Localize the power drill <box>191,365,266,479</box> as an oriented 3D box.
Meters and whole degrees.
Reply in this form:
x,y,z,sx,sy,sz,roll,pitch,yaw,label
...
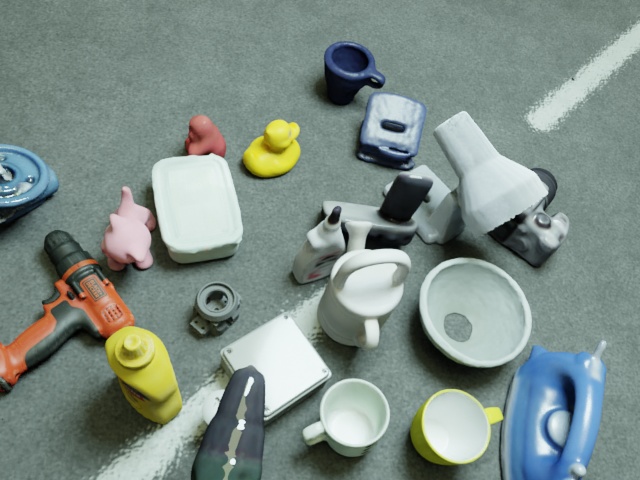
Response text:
x,y,z,sx,sy,sz,roll,pitch,yaw,label
-0.104,0.270,0.606,0.075,0.208,0.229,12,59,-4,power drill

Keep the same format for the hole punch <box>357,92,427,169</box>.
x,y,z,sx,sy,sz,roll,pitch,yaw,label
0.124,-0.188,0.985,0.108,0.091,0.101,12,59,-4,hole punch

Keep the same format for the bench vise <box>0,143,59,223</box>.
x,y,z,sx,sy,sz,roll,pitch,yaw,label
-0.435,-0.067,0.731,0.121,0.220,0.207,19,58,1,bench vise

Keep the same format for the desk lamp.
x,y,z,sx,sy,sz,roll,pitch,yaw,label
0.213,-0.078,0.867,0.118,0.213,0.203,-31,70,-25,desk lamp

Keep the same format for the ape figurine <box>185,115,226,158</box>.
x,y,z,sx,sy,sz,roll,pitch,yaw,label
-0.187,-0.164,0.910,0.076,0.092,0.078,24,59,4,ape figurine

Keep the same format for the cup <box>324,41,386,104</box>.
x,y,z,sx,sy,sz,roll,pitch,yaw,label
0.058,-0.286,1.027,0.117,0.095,0.092,29,59,7,cup

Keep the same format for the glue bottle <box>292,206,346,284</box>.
x,y,z,sx,sy,sz,roll,pitch,yaw,label
0.007,0.003,0.803,0.078,0.173,0.037,-23,67,-22,glue bottle

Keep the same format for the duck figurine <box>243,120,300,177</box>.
x,y,z,sx,sy,sz,roll,pitch,yaw,label
-0.076,-0.156,0.931,0.105,0.086,0.077,-30,69,-24,duck figurine

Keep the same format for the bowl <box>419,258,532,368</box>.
x,y,z,sx,sy,sz,roll,pitch,yaw,label
0.215,0.114,0.837,0.167,0.075,0.167,5,59,-8,bowl

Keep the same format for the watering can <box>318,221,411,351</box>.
x,y,z,sx,sy,sz,roll,pitch,yaw,label
0.057,0.056,0.770,0.101,0.194,0.172,-21,66,-21,watering can

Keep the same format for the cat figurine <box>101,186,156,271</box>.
x,y,z,sx,sy,sz,roll,pitch,yaw,label
-0.266,-0.013,0.792,0.067,0.118,0.127,-2,61,-12,cat figurine

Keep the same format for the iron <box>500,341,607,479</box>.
x,y,z,sx,sy,sz,roll,pitch,yaw,label
0.314,0.253,0.736,0.118,0.141,0.258,22,59,3,iron

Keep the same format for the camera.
x,y,z,sx,sy,sz,roll,pitch,yaw,label
0.353,-0.056,0.947,0.143,0.101,0.137,40,61,13,camera

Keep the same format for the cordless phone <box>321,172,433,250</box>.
x,y,z,sx,sy,sz,roll,pitch,yaw,label
0.082,-0.054,0.844,0.147,0.185,0.094,6,59,-7,cordless phone
